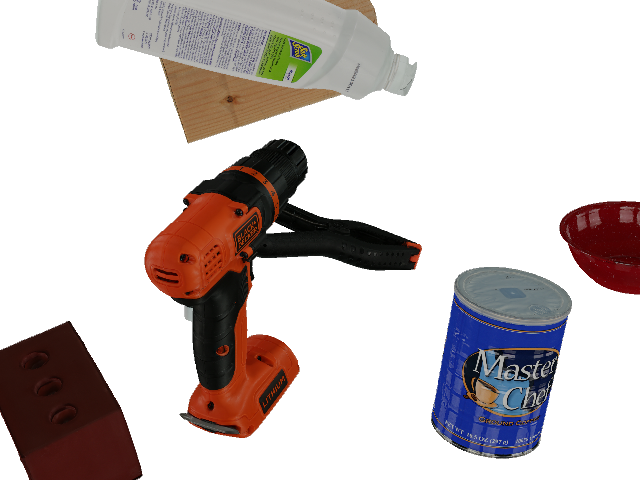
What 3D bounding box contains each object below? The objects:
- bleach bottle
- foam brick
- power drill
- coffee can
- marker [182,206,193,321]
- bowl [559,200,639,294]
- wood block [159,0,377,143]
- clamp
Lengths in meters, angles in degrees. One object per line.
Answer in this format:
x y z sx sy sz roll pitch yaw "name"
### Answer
-0.048 -0.163 0.850 0.250 0.068 0.103 18 -29 -6 "bleach bottle"
-0.134 0.091 0.549 0.053 0.051 0.078 -24 42 -20 "foam brick"
-0.057 0.035 0.789 0.057 0.188 0.184 11 34 26 "power drill"
0.160 0.108 0.958 0.103 0.140 0.103 6 23 -3 "coffee can"
-0.124 0.021 1.037 0.020 0.121 0.020 2 24 -1 "marker"
0.339 0.013 1.157 0.162 0.055 0.162 -2 26 1 "bowl"
-0.051 -0.184 1.051 0.206 0.091 0.090 -18 46 -5 "wood block"
0.011 0.001 1.189 0.210 0.036 0.164 15 20 -5 "clamp"
